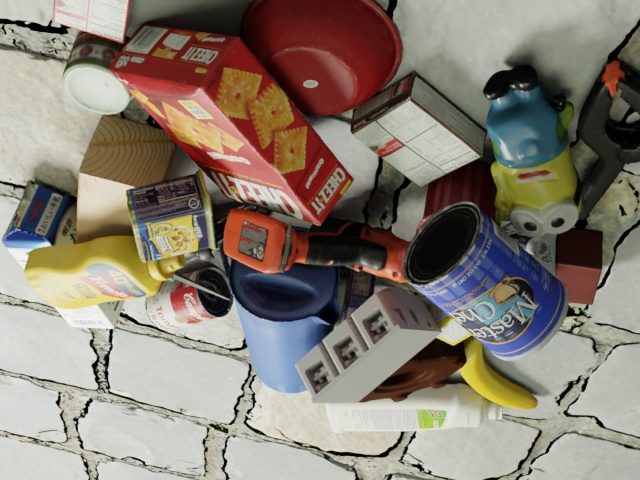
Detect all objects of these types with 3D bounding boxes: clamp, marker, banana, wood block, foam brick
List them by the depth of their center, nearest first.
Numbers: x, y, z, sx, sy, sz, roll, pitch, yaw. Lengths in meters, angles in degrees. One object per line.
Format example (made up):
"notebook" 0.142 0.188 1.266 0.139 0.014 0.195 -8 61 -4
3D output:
"clamp" 0.319 -0.093 1.046 0.165 0.036 0.210 -3 142 21
"marker" 0.204 -0.003 1.173 0.020 0.020 0.121 38 172 -32
"foam brick" 0.291 0.030 1.214 0.051 0.053 0.078 6 146 9
"wood block" -0.230 -0.040 1.250 0.091 0.090 0.206 15 144 -4
"clamp" -0.132 -0.006 1.283 0.172 0.120 0.039 -6 110 57
"banana" 0.235 0.187 1.463 0.070 0.037 0.197 -9 140 29

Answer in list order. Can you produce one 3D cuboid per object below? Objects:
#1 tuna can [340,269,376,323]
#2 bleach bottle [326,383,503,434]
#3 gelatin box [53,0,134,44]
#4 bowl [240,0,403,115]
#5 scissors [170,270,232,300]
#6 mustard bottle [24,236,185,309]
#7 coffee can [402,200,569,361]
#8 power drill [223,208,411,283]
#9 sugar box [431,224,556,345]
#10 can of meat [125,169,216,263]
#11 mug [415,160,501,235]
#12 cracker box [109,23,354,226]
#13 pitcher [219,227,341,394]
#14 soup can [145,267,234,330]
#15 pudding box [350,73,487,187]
"tuna can" 0.046 0.078 1.330 0.034 0.086 0.086 10 145 1
"bleach bottle" 0.139 0.244 1.555 0.251 0.068 0.102 1 144 12
"gelatin box" -0.215 -0.237 1.022 0.073 0.030 0.089 16 145 -6
"bowl" -0.004 -0.170 1.026 0.162 0.055 0.162 9 145 6
"scissors" -0.198 0.048 1.377 0.202 0.016 0.096 28 157 11
"mustard bottle" -0.238 0.035 1.227 0.192 0.058 0.096 -9 142 26
"coffee can" 0.167 0.042 1.074 0.140 0.102 0.103 39 138 -25
"power drill" -0.008 0.001 1.167 0.187 0.057 0.185 3 -172 -35
"sugar box" 0.198 0.047 1.232 0.048 0.093 0.177 28 143 -23
"can of meat" -0.159 -0.022 1.141 0.084 0.057 0.102 -14 151 -9
"mug" 0.147 -0.028 1.152 0.093 0.081 0.117 27 142 -20
"cracker box" -0.089 -0.113 1.064 0.164 0.072 0.213 19 157 46
"pitcher" -0.048 0.093 1.362 0.145 0.149 0.243 -4 148 -2
"soup can" -0.175 0.079 1.419 0.102 0.068 0.068 -16 136 36
"pudding box" 0.100 -0.110 1.092 0.113 0.039 0.090 33 140 -29
